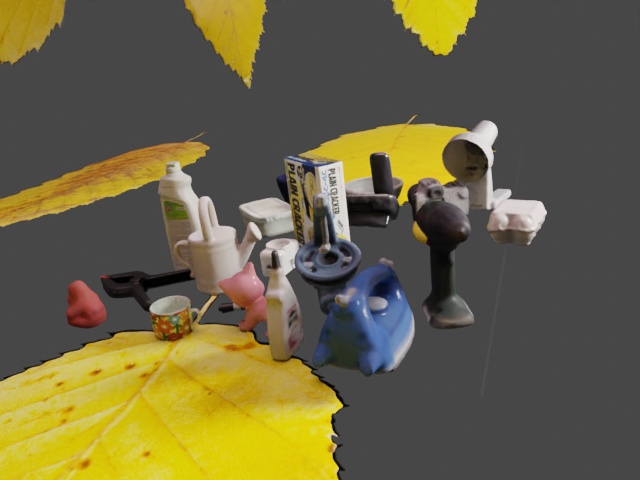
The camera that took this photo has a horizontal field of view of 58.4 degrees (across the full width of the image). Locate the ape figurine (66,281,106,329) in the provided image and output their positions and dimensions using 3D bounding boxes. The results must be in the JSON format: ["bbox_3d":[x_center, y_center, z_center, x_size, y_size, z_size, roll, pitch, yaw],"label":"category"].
[{"bbox_3d":[-0.449,0.119,1.085,0.076,0.092,0.078,5,23,29],"label":"ape figurine"}]

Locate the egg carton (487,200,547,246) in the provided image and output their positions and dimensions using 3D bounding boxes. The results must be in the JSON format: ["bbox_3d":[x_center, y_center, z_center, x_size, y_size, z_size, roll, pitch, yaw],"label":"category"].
[{"bbox_3d":[0.434,-0.042,1.264,0.107,0.069,0.151,6,24,30],"label":"egg carton"}]

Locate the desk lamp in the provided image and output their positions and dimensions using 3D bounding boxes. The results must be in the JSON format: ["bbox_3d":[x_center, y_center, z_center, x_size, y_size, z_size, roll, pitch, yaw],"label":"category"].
[{"bbox_3d":[0.400,-0.185,1.451,0.117,0.214,0.204,8,25,34],"label":"desk lamp"}]

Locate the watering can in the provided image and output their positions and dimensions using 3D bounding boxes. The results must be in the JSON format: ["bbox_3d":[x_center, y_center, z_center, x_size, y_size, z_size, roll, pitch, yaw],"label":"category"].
[{"bbox_3d":[-0.210,0.003,1.170,0.173,0.194,0.100,-14,22,-19],"label":"watering can"}]

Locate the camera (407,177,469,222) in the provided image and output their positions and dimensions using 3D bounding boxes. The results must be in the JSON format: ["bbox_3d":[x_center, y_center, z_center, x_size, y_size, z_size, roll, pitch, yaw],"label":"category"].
[{"bbox_3d":[0.288,-0.114,1.460,0.143,0.101,0.136,-11,21,-10],"label":"camera"}]

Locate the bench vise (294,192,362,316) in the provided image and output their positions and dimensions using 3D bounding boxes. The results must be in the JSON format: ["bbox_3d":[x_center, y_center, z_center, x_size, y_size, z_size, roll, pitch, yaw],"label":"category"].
[{"bbox_3d":[-0.001,0.006,1.057,0.122,0.220,0.206,-14,21,-18],"label":"bench vise"}]

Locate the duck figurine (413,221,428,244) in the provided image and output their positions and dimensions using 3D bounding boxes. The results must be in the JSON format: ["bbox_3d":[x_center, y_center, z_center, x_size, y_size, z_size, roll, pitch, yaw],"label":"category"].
[{"bbox_3d":[0.258,-0.040,1.292,0.104,0.086,0.078,9,26,36],"label":"duck figurine"}]

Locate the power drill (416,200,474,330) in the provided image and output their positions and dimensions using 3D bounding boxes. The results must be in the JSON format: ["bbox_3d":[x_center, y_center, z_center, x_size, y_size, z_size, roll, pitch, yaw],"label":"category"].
[{"bbox_3d":[0.205,0.033,0.935,0.075,0.208,0.229,-7,20,0],"label":"power drill"}]

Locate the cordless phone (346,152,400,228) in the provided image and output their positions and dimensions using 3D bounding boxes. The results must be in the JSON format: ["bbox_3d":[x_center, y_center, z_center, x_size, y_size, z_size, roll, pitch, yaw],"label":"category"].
[{"bbox_3d":[0.120,-0.130,1.435,0.147,0.185,0.094,0,21,17],"label":"cordless phone"}]

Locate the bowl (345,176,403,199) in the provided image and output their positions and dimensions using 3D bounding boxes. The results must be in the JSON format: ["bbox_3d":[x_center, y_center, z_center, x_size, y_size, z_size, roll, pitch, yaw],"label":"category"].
[{"bbox_3d":[0.146,-0.119,1.557,0.167,0.075,0.167,-6,20,2],"label":"bowl"}]

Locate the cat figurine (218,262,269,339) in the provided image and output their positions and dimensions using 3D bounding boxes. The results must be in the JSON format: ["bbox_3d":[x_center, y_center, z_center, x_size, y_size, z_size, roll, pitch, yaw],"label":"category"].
[{"bbox_3d":[-0.110,0.098,0.993,0.127,0.118,0.067,7,24,33],"label":"cat figurine"}]

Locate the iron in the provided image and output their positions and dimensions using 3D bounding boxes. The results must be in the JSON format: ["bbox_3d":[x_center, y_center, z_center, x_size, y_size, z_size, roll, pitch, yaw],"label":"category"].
[{"bbox_3d":[0.082,0.101,0.890,0.118,0.141,0.259,4,23,27],"label":"iron"}]

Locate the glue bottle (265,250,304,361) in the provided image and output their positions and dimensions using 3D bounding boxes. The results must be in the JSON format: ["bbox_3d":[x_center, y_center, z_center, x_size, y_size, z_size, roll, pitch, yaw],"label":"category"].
[{"bbox_3d":[-0.061,0.097,0.899,0.037,0.173,0.078,0,22,19],"label":"glue bottle"}]

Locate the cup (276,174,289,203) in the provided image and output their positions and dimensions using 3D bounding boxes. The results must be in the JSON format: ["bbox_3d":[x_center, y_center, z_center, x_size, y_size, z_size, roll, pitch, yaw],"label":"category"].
[{"bbox_3d":[-0.063,-0.144,1.662,0.118,0.095,0.091,-9,20,-5],"label":"cup"}]
